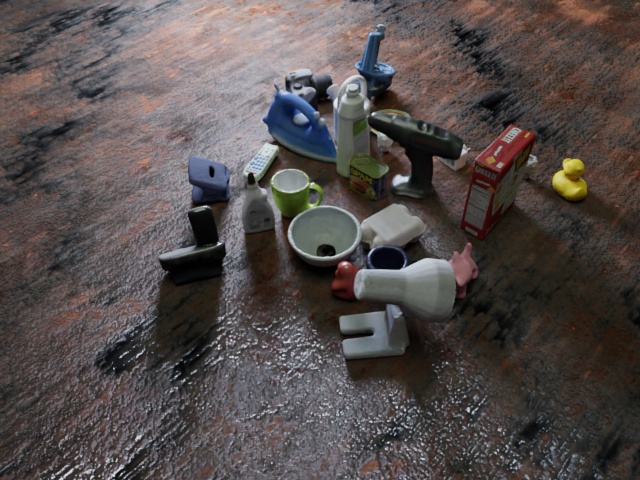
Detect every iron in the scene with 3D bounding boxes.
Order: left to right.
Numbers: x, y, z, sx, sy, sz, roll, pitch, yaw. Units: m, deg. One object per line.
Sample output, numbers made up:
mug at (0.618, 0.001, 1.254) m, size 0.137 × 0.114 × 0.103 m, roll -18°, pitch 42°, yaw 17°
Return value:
iron at (-0.042, -0.321, 1.548) m, size 0.257 × 0.141 × 0.119 m, roll 36°, pitch 58°, yaw 29°

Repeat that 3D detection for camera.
camera at (-0.028, -0.447, 1.689) m, size 0.137 × 0.101 × 0.143 m, roll -13°, pitch 49°, yaw -10°

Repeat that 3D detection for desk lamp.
desk lamp at (0.141, 0.128, 1.085) m, size 0.203 × 0.214 × 0.118 m, roll -6°, pitch 48°, yaw -3°

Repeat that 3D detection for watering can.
watering can at (0.079, -0.356, 1.540) m, size 0.172 × 0.194 × 0.101 m, roll 25°, pitch 53°, yaw 23°

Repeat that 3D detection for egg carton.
egg carton at (0.162, -0.019, 1.315) m, size 0.150 × 0.069 × 0.107 m, roll -30°, pitch 53°, yaw -23°

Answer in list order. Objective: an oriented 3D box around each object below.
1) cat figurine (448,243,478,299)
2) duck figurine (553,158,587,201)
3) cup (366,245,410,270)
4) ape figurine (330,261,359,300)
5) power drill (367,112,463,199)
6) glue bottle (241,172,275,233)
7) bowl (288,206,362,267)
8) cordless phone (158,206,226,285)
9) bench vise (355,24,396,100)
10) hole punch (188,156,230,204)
cat figurine at (0.294, 0.061, 1.206) m, size 0.067 × 0.118 × 0.128 m, roll 22°, pitch 52°, yaw 21°
duck figurine at (0.625, -0.155, 1.413) m, size 0.077 × 0.086 × 0.104 m, roll -8°, pitch 48°, yaw -5°
cup at (0.135, 0.081, 1.208) m, size 0.091 × 0.095 × 0.118 m, roll 21°, pitch 52°, yaw 20°
ape figurine at (0.056, 0.080, 1.214) m, size 0.078 × 0.092 × 0.076 m, roll -26°, pitch 52°, yaw -20°
power drill at (0.223, -0.204, 1.388) m, size 0.229 × 0.209 × 0.075 m, roll 10°, pitch 49°, yaw 11°
glue bottle at (-0.148, -0.088, 1.319) m, size 0.078 × 0.173 × 0.037 m, roll -10°, pitch 48°, yaw -7°
bowl at (0.012, 0.005, 1.295) m, size 0.167 × 0.075 × 0.167 m, roll -1°, pitch 48°, yaw 1°
cordless phone at (-0.283, -0.001, 1.235) m, size 0.148 × 0.185 × 0.094 m, roll -17°, pitch 49°, yaw -13°
bench vise at (0.148, -0.487, 1.640) m, size 0.121 × 0.220 × 0.207 m, roll 15°, pitch 50°, yaw 15°
hole punch at (-0.278, -0.158, 1.442) m, size 0.101 × 0.091 × 0.108 m, roll -7°, pitch 48°, yaw -4°
